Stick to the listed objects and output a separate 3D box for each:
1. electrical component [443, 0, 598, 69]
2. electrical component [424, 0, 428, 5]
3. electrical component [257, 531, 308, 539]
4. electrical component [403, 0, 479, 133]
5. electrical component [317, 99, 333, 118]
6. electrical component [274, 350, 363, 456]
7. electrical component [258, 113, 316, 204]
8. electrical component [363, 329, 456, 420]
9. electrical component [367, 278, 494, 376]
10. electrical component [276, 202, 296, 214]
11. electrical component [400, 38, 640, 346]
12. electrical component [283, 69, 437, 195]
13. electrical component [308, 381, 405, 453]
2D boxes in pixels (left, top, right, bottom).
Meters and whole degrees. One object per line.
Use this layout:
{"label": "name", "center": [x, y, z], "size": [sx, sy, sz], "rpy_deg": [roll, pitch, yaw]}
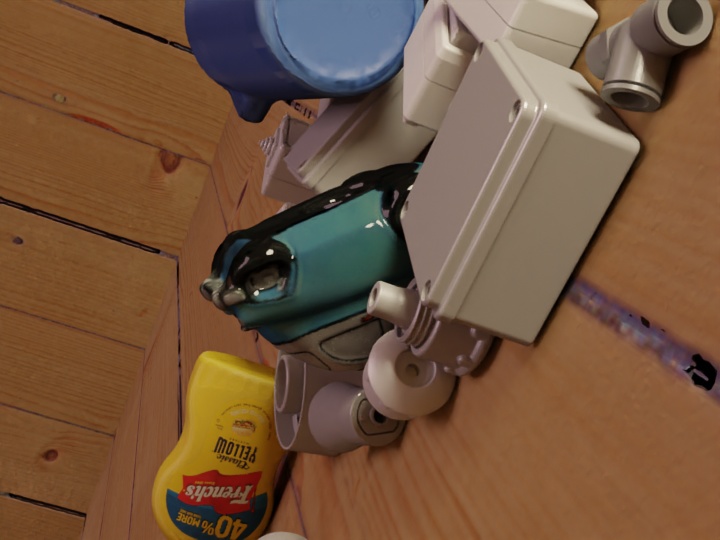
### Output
{"label": "electrical component", "center": [0.088, -0.156, 0.557], "size": [0.075, 0.047, 0.083], "rpy_deg": [-63, 34, 30]}
{"label": "electrical component", "center": [0.082, -0.239, 0.716], "size": [0.186, 0.060, 0.105], "rpy_deg": [138, 149, -64]}
{"label": "electrical component", "center": [-0.057, 0.219, 0.674], "size": [0.077, 0.044, 0.079], "rpy_deg": [-93, 25, -57]}
{"label": "electrical component", "center": [0.065, -0.124, 0.624], "size": [0.096, 0.062, 0.061], "rpy_deg": [-87, 20, -48]}
{"label": "electrical component", "center": [0.009, -0.153, 0.894], "size": [0.078, 0.057, 0.113], "rpy_deg": [-85, 19, -45]}
{"label": "electrical component", "center": [-0.024, 0.080, 0.749], "size": [0.099, 0.064, 0.099], "rpy_deg": [-175, 90, -73]}
{"label": "electrical component", "center": [-0.046, -0.088, 0.941], "size": [0.061, 0.096, 0.061], "rpy_deg": [-90, 22, -55]}
{"label": "electrical component", "center": [0.022, 0.061, 0.583], "size": [0.062, 0.048, 0.048], "rpy_deg": [123, 162, -66]}
{"label": "electrical component", "center": [0.035, 0.023, 0.539], "size": [0.048, 0.062, 0.048], "rpy_deg": [-161, 90, -77]}
{"label": "electrical component", "center": [-0.037, -0.007, 0.793], "size": [0.061, 0.096, 0.061], "rpy_deg": [150, 137, -74]}
{"label": "electrical component", "center": [0.069, -0.039, 0.502], "size": [0.108, 0.056, 0.108], "rpy_deg": [-99, 30, -63]}
{"label": "electrical component", "center": [0.003, -0.095, 0.772], "size": [0.108, 0.056, 0.108], "rpy_deg": [-48, 15, 2]}
{"label": "electrical component", "center": [0.000, 0.087, 0.641], "size": [0.065, 0.044, 0.044], "rpy_deg": [-21, 51, 67]}
